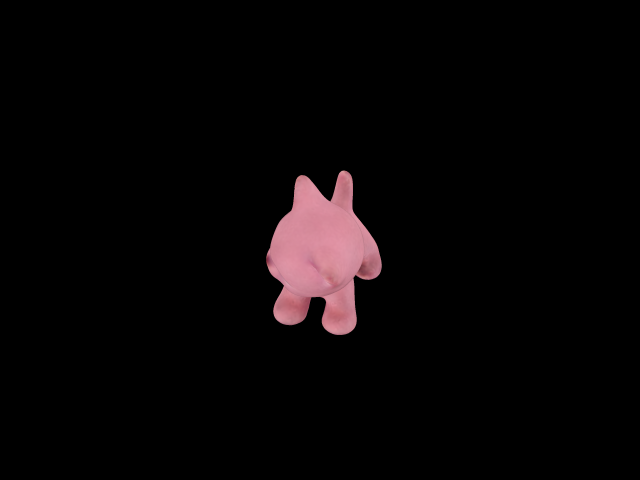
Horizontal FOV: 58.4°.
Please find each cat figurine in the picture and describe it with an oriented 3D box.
[{"bbox_3d":[0.004,0.001,0.400,0.067,0.118,0.128,11,39,14],"label":"cat figurine"}]
